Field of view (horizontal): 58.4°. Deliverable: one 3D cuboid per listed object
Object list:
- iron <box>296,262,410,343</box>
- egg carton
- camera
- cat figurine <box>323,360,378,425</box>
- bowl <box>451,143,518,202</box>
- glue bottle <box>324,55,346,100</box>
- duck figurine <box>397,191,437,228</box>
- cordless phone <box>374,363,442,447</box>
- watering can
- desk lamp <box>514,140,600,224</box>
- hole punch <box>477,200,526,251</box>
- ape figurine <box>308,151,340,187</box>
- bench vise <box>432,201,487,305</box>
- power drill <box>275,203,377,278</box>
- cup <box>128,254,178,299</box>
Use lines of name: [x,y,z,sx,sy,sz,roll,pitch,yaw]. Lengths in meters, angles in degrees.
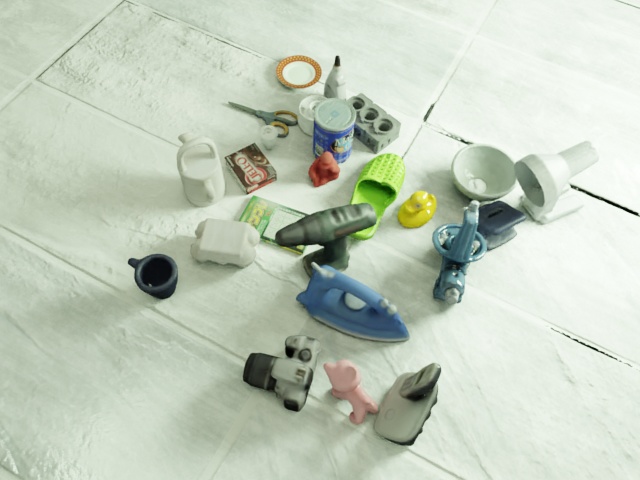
iron: [0.082,0.128,1.210,0.258,0.141,0.119,24,62,11]
egg carton: [-0.215,0.007,1.308,0.150,0.069,0.107,6,60,1]
camera: [-0.078,0.255,1.154,0.136,0.101,0.143,14,61,6]
cat figurine: [0.063,0.290,1.130,0.067,0.118,0.127,-34,67,-19]
bowl: [0.403,-0.155,1.424,0.167,0.075,0.167,1,60,-2]
glue bottle: [0.043,-0.414,1.501,0.037,0.173,0.078,-27,64,-16]
duck figurine: [0.237,-0.085,1.371,0.105,0.086,0.077,-30,66,-18]
cordless phone: [0.173,0.307,1.086,0.094,0.185,0.148,25,62,12]
watering can: [-0.286,-0.175,1.338,0.172,0.194,0.101,39,66,18]
desk lamp: [0.546,-0.138,1.340,0.203,0.213,0.117,-21,63,-14]
hole punch: [0.411,-0.045,1.352,0.109,0.091,0.101,-27,64,-16]
ape figurine: [0.013,-0.182,1.413,0.077,0.092,0.076,13,60,5]
bench vise: [0.311,0.029,1.231,0.121,0.220,0.207,-4,60,-4]
power drill: [0.011,0.004,1.239,0.230,0.208,0.075,-24,64,-15]
cup: [-0.359,0.084,1.243,0.117,0.095,0.092,23,62,11]
